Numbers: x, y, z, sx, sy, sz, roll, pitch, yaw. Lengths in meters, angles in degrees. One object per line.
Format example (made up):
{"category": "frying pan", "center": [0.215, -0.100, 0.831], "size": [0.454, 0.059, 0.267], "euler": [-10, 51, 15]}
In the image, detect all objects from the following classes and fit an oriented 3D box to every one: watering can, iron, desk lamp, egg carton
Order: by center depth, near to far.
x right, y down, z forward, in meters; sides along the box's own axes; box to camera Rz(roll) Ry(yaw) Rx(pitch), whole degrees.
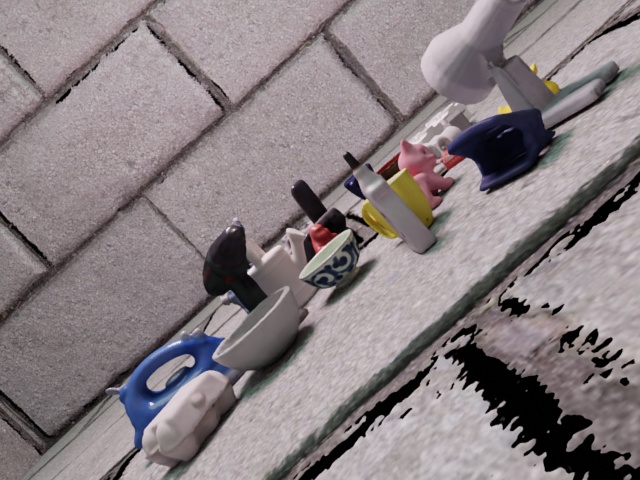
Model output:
{"category": "desk lamp", "center": [0.277, -0.259, 0.839], "size": [0.118, 0.213, 0.203], "euler": [-47, 8, -34]}
{"category": "egg carton", "center": [-0.194, 0.266, 0.857], "size": [0.107, 0.069, 0.150], "euler": [-37, 8, 40]}
{"category": "iron", "center": [-0.248, 0.241, 1.021], "size": [0.258, 0.141, 0.118], "euler": [-43, 7, -3]}
{"category": "watering can", "center": [-0.097, 0.050, 1.138], "size": [0.173, 0.194, 0.101], "euler": [-44, 7, -15]}

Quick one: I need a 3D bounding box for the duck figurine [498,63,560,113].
{"category": "duck figurine", "center": [0.346, -0.257, 0.990], "size": [0.104, 0.086, 0.077], "euler": [-39, 7, 27]}

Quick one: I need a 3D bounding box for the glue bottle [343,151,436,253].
{"category": "glue bottle", "center": [0.091, -0.057, 0.801], "size": [0.037, 0.173, 0.078], "euler": [-42, 7, 2]}

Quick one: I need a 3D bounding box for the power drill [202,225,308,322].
{"category": "power drill", "center": [-0.124, 0.083, 1.022], "size": [0.076, 0.208, 0.229], "euler": [-47, 8, -33]}

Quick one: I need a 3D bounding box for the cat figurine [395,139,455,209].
{"category": "cat figurine", "center": [0.168, -0.118, 1.000], "size": [0.067, 0.118, 0.128], "euler": [-36, 9, 44]}

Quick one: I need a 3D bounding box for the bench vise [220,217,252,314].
{"category": "bench vise", "center": [-0.178, 0.068, 1.400], "size": [0.207, 0.220, 0.121], "euler": [-43, 7, -10]}

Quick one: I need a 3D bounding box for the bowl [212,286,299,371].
{"category": "bowl", "center": [-0.088, 0.156, 0.921], "size": [0.167, 0.075, 0.167], "euler": [-42, 6, 6]}

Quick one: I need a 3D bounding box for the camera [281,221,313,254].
{"category": "camera", "center": [-0.047, 0.011, 1.526], "size": [0.143, 0.101, 0.136], "euler": [-44, 7, -14]}

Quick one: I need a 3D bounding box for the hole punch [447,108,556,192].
{"category": "hole punch", "center": [0.242, -0.135, 0.776], "size": [0.101, 0.091, 0.108], "euler": [-46, 8, -32]}

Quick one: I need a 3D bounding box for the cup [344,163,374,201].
{"category": "cup", "center": [0.122, -0.140, 1.529], "size": [0.091, 0.095, 0.118], "euler": [-39, 7, 27]}

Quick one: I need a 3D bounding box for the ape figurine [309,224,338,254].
{"category": "ape figurine", "center": [0.011, 0.004, 1.249], "size": [0.078, 0.092, 0.076], "euler": [-47, 8, -37]}

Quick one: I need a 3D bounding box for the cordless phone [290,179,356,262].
{"category": "cordless phone", "center": [-0.023, -0.041, 1.340], "size": [0.094, 0.185, 0.148], "euler": [-35, 10, 49]}
